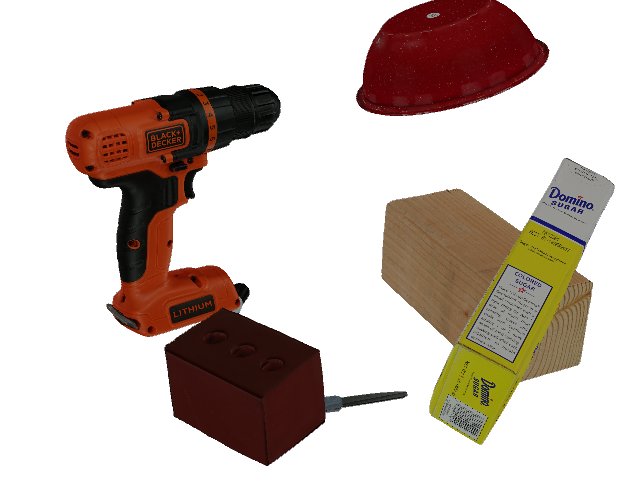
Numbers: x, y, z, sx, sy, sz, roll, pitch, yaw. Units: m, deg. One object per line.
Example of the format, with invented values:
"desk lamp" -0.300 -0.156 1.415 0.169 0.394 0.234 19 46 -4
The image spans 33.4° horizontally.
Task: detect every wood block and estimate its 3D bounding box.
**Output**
"wood block" 0.147 0.037 0.996 0.090 0.090 0.206 -11 30 -24

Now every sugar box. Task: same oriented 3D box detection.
"sugar box" 0.133 0.037 0.693 0.048 0.176 0.093 30 -34 13

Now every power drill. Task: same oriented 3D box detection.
"power drill" -0.109 -0.028 0.860 0.184 0.188 0.057 -16 25 -32

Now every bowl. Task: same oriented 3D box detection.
"bowl" 0.100 -0.159 0.869 0.162 0.055 0.162 -15 24 7

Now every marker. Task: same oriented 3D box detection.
"marker" -0.089 0.073 1.018 0.020 0.020 0.121 0 24 11

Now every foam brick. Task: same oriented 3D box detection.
"foam brick" -0.043 0.083 0.616 0.078 0.051 0.052 20 36 33

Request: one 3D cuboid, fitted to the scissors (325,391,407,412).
"scissors" 0.010 0.194 1.200 0.201 0.016 0.096 2 22 -9
